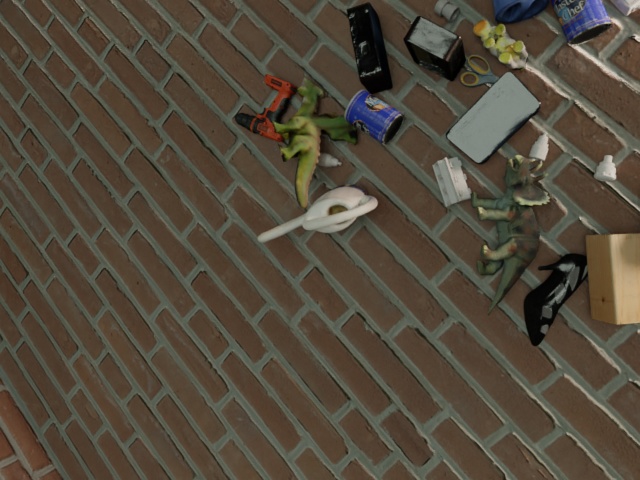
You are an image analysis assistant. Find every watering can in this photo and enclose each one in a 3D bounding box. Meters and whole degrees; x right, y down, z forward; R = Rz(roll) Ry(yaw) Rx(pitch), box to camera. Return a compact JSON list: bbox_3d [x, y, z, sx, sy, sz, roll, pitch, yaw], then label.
[{"bbox_3d":[0.004,-0.074,1.464,0.346,0.103,0.228,-14,14,21],"label":"watering can"}]

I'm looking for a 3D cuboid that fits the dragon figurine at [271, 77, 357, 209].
[{"bbox_3d":[-0.007,-0.296,1.501,0.243,0.416,0.120,-17,-20,-6],"label":"dragon figurine"}]
